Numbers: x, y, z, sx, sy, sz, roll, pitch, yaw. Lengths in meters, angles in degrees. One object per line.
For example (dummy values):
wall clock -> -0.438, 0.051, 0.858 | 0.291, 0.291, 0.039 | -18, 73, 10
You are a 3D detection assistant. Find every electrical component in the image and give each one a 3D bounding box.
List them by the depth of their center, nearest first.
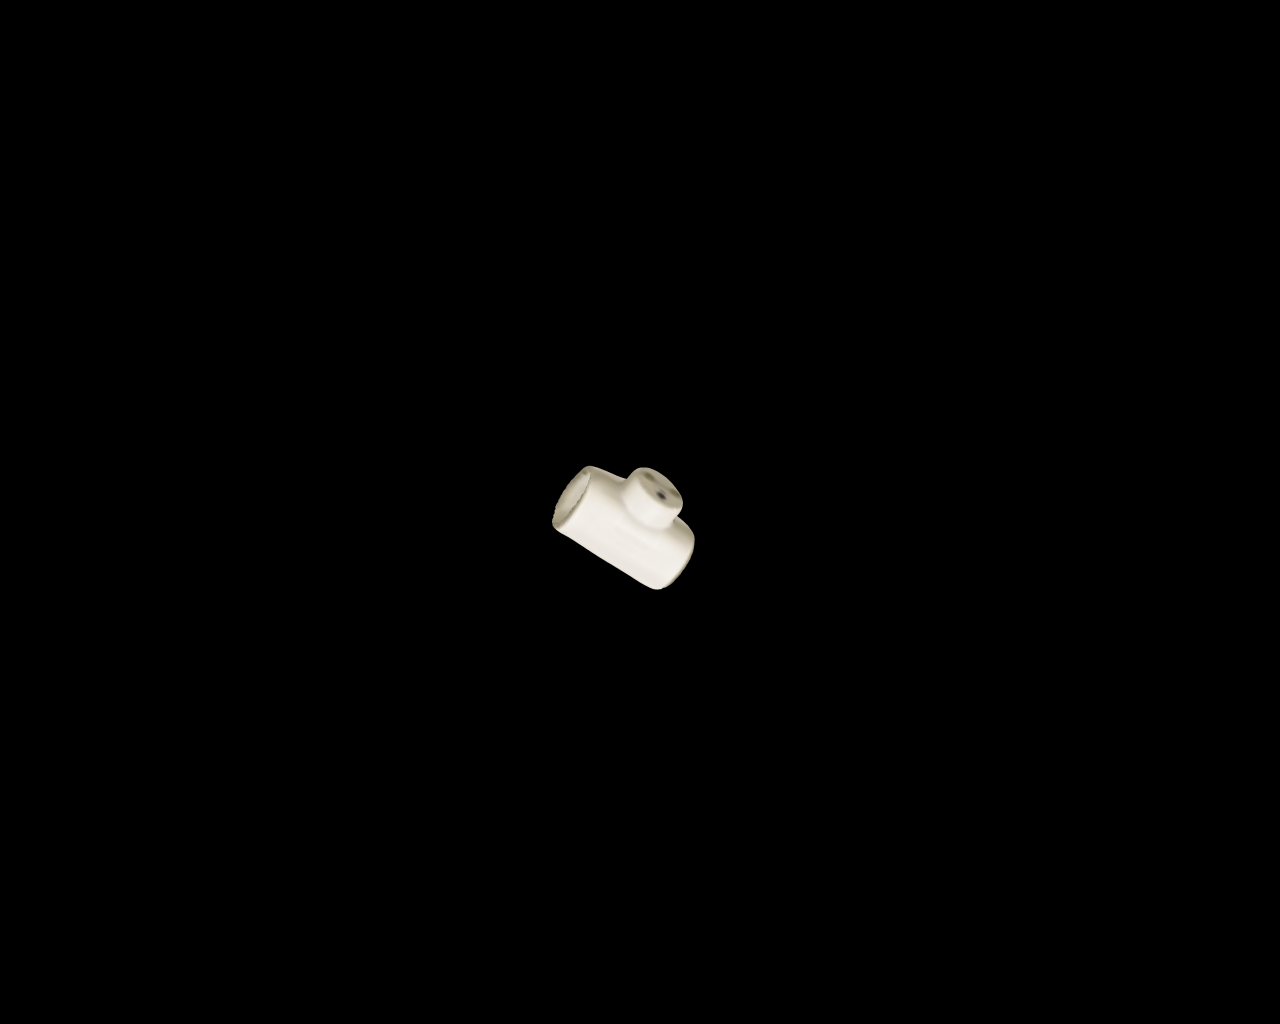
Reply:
electrical component -> 0.001, -0.003, 0.650 | 0.077, 0.079, 0.043 | 32, 26, -18
